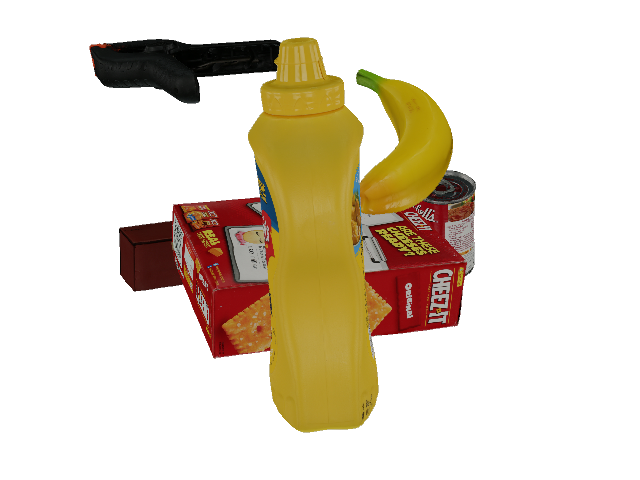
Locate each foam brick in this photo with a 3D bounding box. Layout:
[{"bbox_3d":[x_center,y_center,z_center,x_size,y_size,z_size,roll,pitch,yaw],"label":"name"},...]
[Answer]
[{"bbox_3d":[-0.158,0.014,1.070,0.078,0.051,0.053,-8,21,-25],"label":"foam brick"}]

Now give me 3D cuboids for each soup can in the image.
[{"bbox_3d":[0.135,-0.016,1.159,0.068,0.102,0.068,-4,33,2],"label":"soup can"}]

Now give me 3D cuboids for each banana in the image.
[{"bbox_3d":[0.057,-0.065,0.733,0.069,0.037,0.197,3,30,1],"label":"banana"}]

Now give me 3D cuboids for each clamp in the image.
[{"bbox_3d":[-0.114,-0.144,0.862,0.172,0.039,0.120,19,27,41],"label":"clamp"}]

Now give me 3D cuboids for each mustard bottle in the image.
[{"bbox_3d":[-0.004,-0.006,0.545,0.058,0.192,0.096,-4,19,0],"label":"mustard bottle"}]

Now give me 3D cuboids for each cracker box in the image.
[{"bbox_3d":[-0.008,0.022,0.914,0.213,0.072,0.164,-5,27,-18],"label":"cracker box"}]
